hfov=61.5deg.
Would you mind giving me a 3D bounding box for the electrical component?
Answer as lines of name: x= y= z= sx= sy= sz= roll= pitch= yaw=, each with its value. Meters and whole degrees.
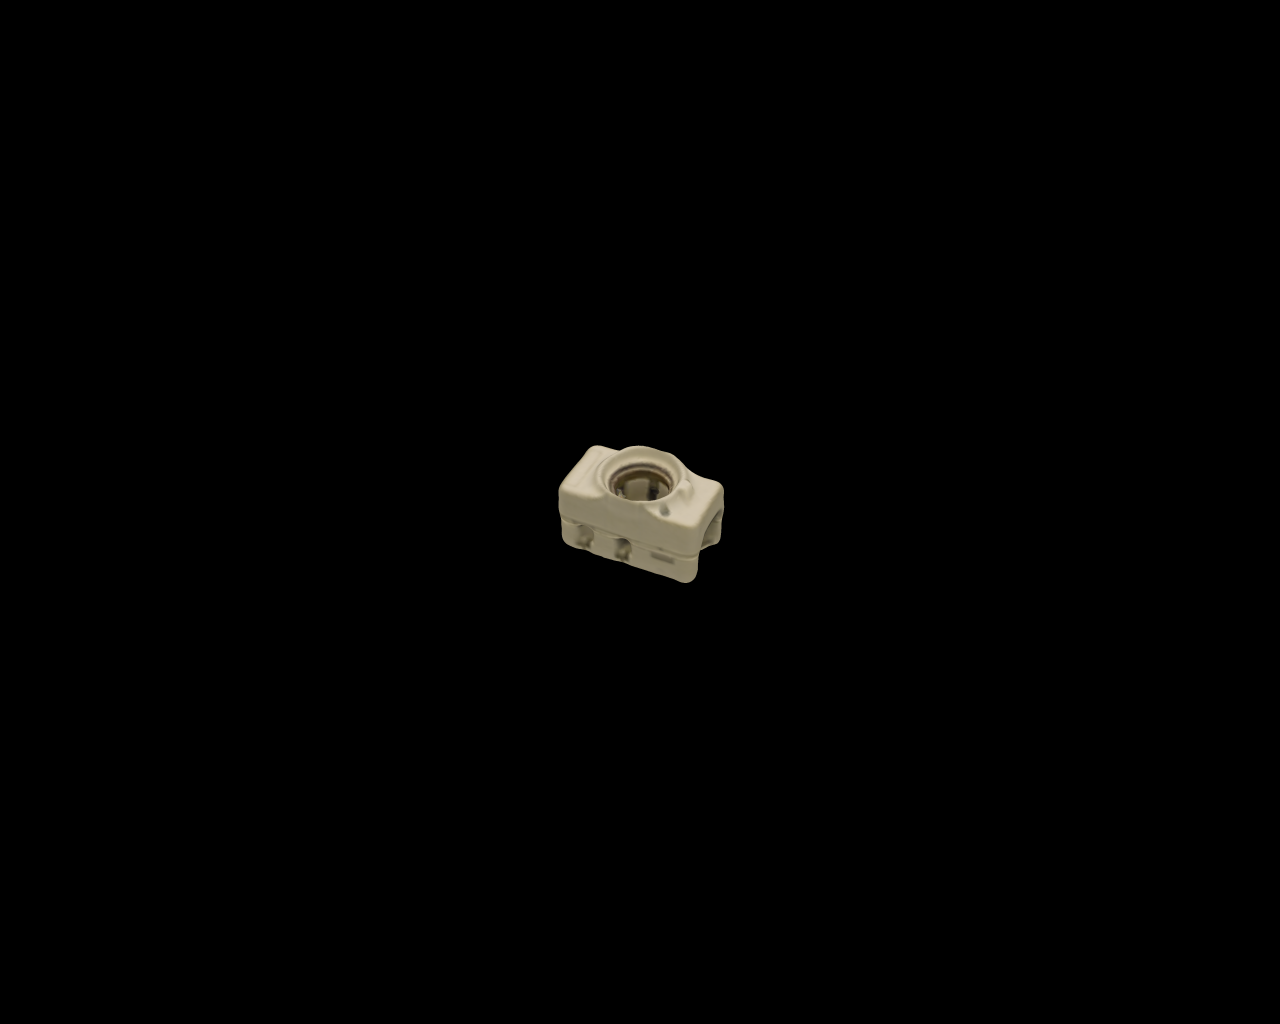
electrical component: x=0.001 y=-0.003 z=0.650 sx=0.089 sy=0.055 sz=0.050 roll=18 pitch=44 yaw=19
